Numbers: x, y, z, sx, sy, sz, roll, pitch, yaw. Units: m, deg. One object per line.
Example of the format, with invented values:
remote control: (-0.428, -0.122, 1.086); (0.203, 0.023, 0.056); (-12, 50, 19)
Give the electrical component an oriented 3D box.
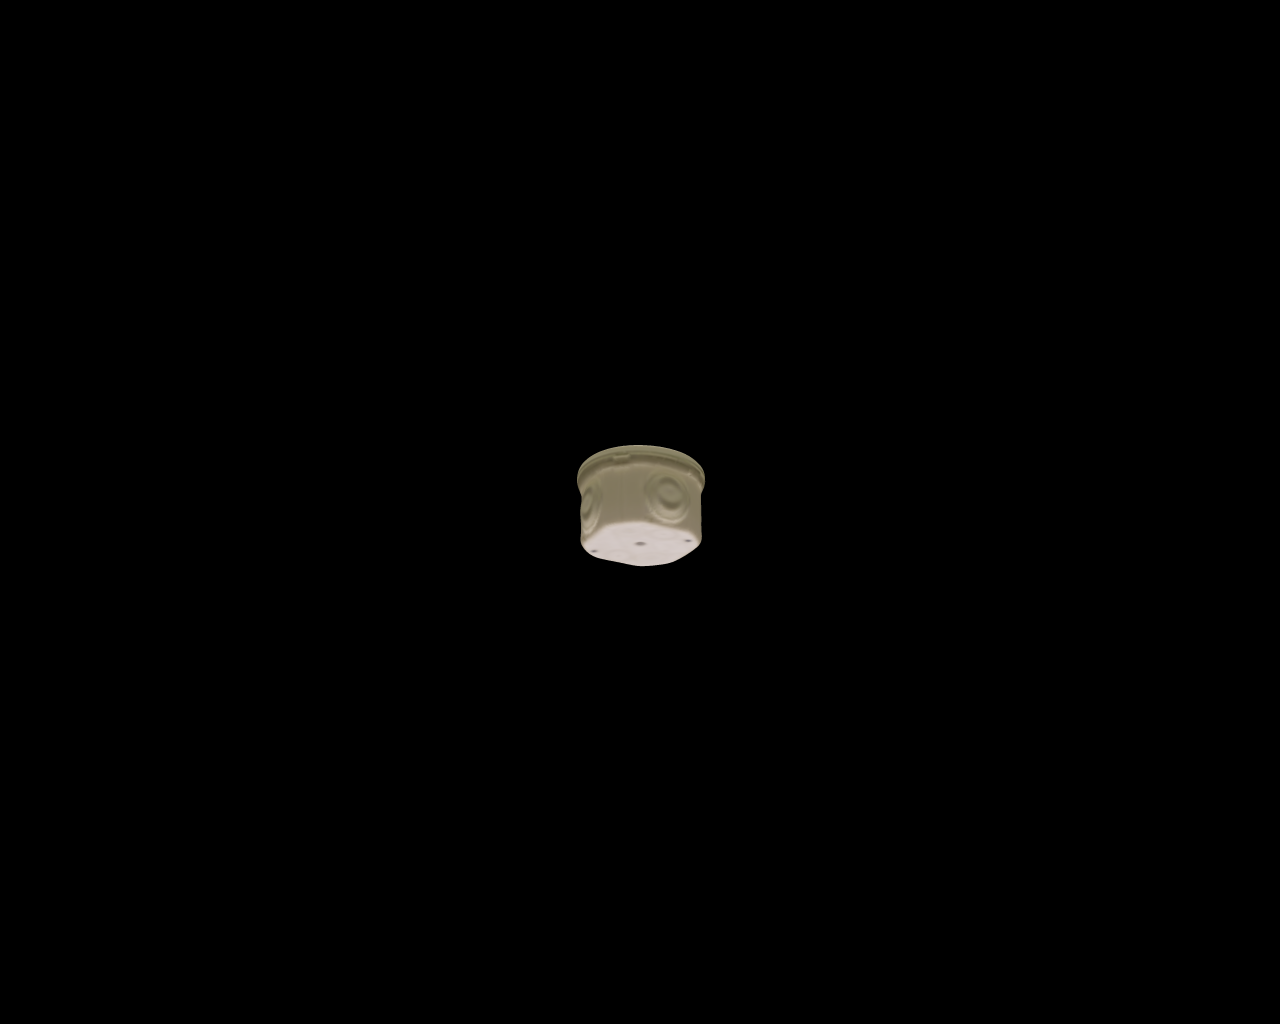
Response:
electrical component: (0.001, -0.003, 0.650); (0.080, 0.051, 0.080); (0, -24, 0)
